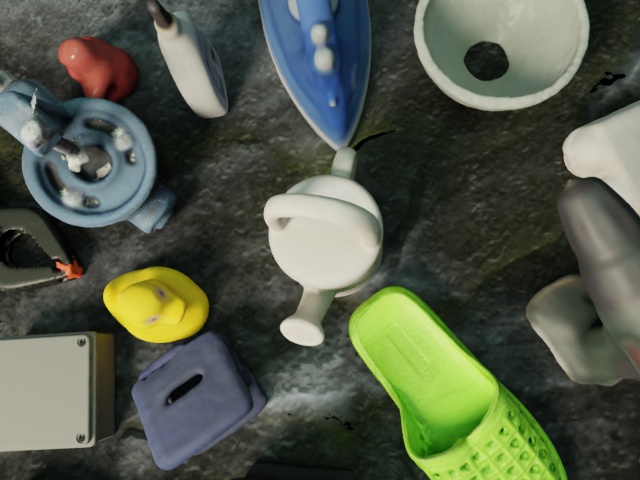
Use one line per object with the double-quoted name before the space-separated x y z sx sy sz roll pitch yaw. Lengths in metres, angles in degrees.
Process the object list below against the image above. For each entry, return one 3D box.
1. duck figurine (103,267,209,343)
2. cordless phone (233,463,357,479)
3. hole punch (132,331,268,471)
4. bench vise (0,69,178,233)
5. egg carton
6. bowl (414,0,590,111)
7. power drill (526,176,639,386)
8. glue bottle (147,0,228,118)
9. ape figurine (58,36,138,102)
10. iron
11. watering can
"duck figurine" -0.169 0.062 0.563 0.104 0.086 0.077 14 82 7
"cordless phone" -0.028 0.251 0.470 0.147 0.185 0.094 -2 81 5
"hole punch" -0.120 0.148 0.542 0.108 0.091 0.101 -36 80 -1
"bench vise" -0.250 -0.089 0.526 0.207 0.220 0.121 21 83 8
"egg carton" 0.318 -0.081 0.553 0.150 0.069 0.107 -25 80 1
"bowl" 0.176 -0.200 0.581 0.167 0.075 0.167 -1 81 5
"power drill" 0.243 0.066 0.465 0.075 0.208 0.229 -35 80 -1
"glue bottle" -0.130 -0.183 0.555 0.037 0.173 0.078 -11 80 4
"ape figurine" -0.241 -0.185 0.606 0.076 0.092 0.078 -2 81 5
"iron" -0.005 -0.229 0.568 0.118 0.141 0.258 -12 80 3
"watering can" 0.007 0.002 0.503 0.101 0.194 0.173 -10 80 4
